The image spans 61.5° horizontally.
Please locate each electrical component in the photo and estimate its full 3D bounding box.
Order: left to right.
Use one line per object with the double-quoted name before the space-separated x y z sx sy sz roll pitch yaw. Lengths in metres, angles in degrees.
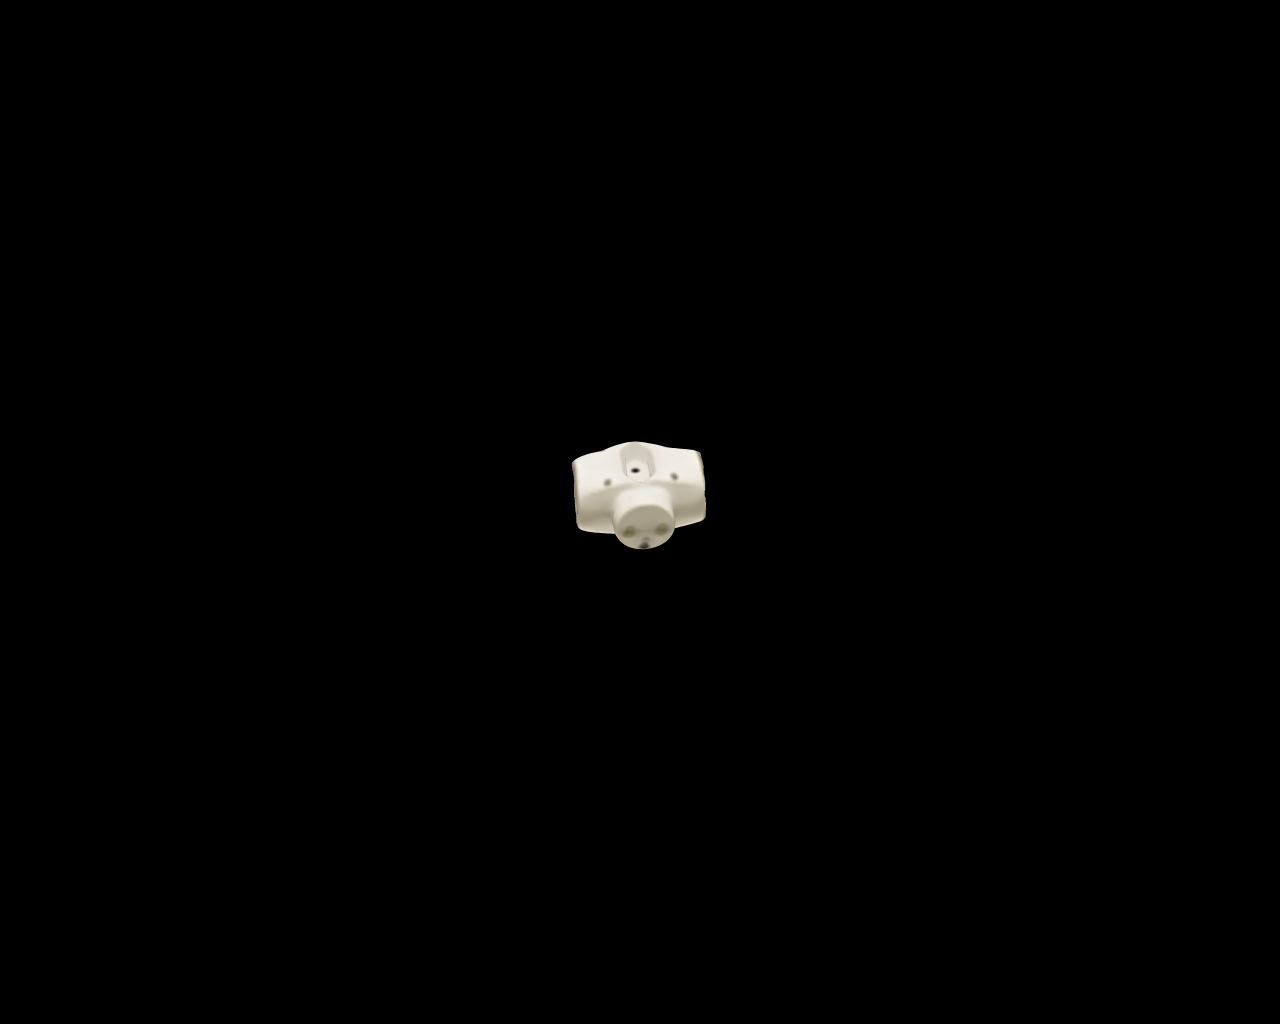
"electrical component" 0.001 -0.003 0.650 0.077 0.043 0.079 -4 39 -4
